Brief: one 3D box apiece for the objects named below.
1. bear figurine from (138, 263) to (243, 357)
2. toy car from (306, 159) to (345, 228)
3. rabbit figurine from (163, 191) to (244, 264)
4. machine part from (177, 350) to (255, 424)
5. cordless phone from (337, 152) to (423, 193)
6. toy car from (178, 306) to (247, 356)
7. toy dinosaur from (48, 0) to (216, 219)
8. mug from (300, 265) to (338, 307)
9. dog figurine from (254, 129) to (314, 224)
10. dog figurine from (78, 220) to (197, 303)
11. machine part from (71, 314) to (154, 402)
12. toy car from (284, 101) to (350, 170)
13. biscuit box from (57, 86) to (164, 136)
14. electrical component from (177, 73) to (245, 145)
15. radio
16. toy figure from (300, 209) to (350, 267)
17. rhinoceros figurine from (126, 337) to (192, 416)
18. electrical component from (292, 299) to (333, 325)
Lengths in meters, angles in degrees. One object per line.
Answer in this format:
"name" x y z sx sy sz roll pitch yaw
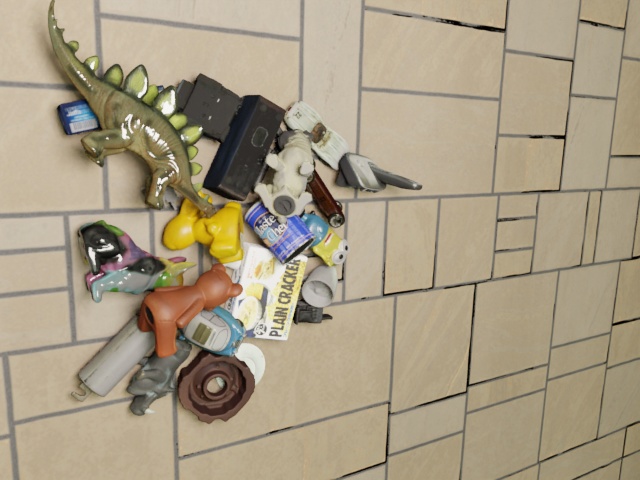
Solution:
"bear figurine" -0.266 0.134 1.113 0.196 0.120 0.131 -20 138 -40
"toy car" 0.000 -0.115 1.311 0.053 0.089 0.202 -27 117 17
"rabbit figurine" -0.256 -0.026 1.160 0.173 0.122 0.162 -5 87 5
"machine part" -0.245 0.339 1.264 0.179 0.056 0.179 -4 101 -20
"cordless phone" 0.148 -0.150 1.318 0.146 0.184 0.088 0 108 -56
"toy car" -0.250 0.197 1.188 0.162 0.103 0.109 32 97 8
"toy dinosaur" -0.352 -0.215 1.011 0.470 0.105 0.198 46 70 -27
"mug" -0.004 0.109 1.353 0.107 0.110 0.080 -56 138 -59
"dog figurine" -0.064 -0.146 1.197 0.121 0.191 0.172 22 116 -5
"dog figurine" -0.375 0.043 1.119 0.219 0.109 0.191 -11 103 -32
"machine part" -0.424 0.245 1.145 0.243 0.079 0.079 -48 119 -14
"toy car" -0.004 -0.250 1.299 0.201 0.056 0.073 40 79 -29
"biscuit box" -0.406 -0.257 1.061 0.203 0.063 0.059 -19 110 -25
"electrical component" -0.242 -0.280 1.137 0.134 0.058 0.115 24 85 -13
"radio" -0.166 -0.200 1.171 0.073 0.131 0.229 24 87 -29
"toy figure" -0.001 -0.007 1.338 0.180 0.089 0.082 39 93 -21
"rhinoceros figurine" -0.364 0.298 1.199 0.112 0.073 0.190 43 76 -40
"electrical component" -0.022 0.182 1.365 0.119 0.075 0.047 0 100 -26
